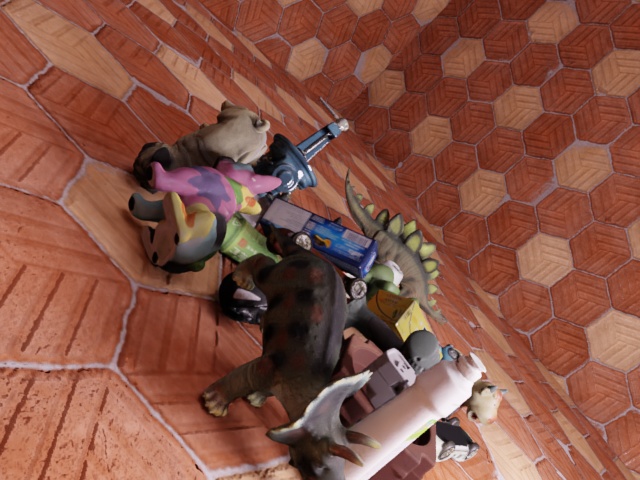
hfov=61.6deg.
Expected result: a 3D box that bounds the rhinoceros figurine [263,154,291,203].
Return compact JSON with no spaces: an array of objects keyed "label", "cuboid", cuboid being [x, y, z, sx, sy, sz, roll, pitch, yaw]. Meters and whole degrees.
[{"label":"rhinoceros figurine","cuboid":[-0.141,-0.135,1.159,0.190,0.112,0.073,58,-4,-7]}]

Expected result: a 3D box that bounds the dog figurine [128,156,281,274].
[{"label":"dog figurine","cuboid":[-0.150,-0.045,0.792,0.219,0.108,0.192,-6,56,-42]}]

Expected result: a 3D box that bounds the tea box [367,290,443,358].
[{"label":"tea box","cuboid":[0.163,0.186,1.061,0.098,0.068,0.169,16,-36,48]}]

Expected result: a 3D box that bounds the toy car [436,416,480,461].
[{"label":"toy car","cuboid":[0.230,0.366,0.988,0.201,0.056,0.074,28,19,-49]}]

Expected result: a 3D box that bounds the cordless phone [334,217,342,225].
[{"label":"cordless phone","cuboid":[0.053,0.048,1.281,0.184,0.089,0.146,57,15,-6]}]

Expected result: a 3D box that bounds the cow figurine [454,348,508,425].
[{"label":"cow figurine","cuboid":[0.325,0.323,1.192,0.085,0.127,0.195,28,22,-40]}]

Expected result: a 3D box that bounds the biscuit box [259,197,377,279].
[{"label":"biscuit box","cuboid":[-0.002,-0.003,0.926,0.203,0.059,0.062,25,-21,17]}]

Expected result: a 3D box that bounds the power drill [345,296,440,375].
[{"label":"power drill","cuboid":[0.118,0.201,0.972,0.207,0.086,0.231,44,-27,21]}]

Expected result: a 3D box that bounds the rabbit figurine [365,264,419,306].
[{"label":"rabbit figurine","cuboid":[0.120,0.119,1.190,0.159,0.121,0.170,20,36,-14]}]

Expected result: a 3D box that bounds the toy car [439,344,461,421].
[{"label":"toy car","cuboid":[0.235,0.290,1.121,0.103,0.109,0.162,18,36,-11]}]

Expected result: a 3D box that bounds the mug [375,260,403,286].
[{"label":"mug","cuboid":[0.144,0.092,1.313,0.080,0.107,0.110,33,23,-42]}]

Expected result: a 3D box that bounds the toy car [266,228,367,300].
[{"label":"toy car","cuboid":[-0.006,0.048,0.886,0.202,0.053,0.089,41,-24,-30]}]

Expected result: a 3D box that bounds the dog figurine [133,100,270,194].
[{"label":"dog figurine","cuboid":[-0.189,-0.145,0.873,0.121,0.172,0.190,56,36,-3]}]

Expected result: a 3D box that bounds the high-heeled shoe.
[{"label":"high-heeled shoe","cuboid":[-0.048,0.128,0.831,0.248,0.086,0.145,42,26,-14]}]

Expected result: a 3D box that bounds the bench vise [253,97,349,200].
[{"label":"bench vise","cuboid":[-0.050,-0.153,1.027,0.128,0.240,0.224,52,-9,-8]}]

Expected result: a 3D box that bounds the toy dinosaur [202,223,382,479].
[{"label":"toy dinosaur","cuboid":[-0.023,0.102,0.661,0.131,0.192,0.405,43,38,-44]}]

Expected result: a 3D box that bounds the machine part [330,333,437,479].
[{"label":"machine part","cuboid":[0.080,0.258,0.819,0.201,0.087,0.201,45,16,-1]}]

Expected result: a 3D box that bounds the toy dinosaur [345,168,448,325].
[{"label":"toy dinosaur","cuboid":[0.185,0.033,1.393,0.471,0.198,0.105,48,14,-1]}]
